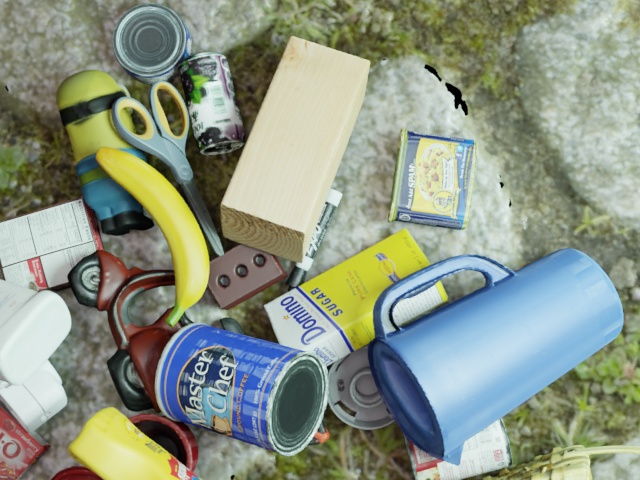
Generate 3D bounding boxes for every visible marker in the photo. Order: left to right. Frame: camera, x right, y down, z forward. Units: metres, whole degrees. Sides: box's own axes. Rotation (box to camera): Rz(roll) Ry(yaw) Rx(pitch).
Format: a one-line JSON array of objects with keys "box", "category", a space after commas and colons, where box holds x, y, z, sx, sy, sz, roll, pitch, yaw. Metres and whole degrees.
[{"box": [-0.008, 0.001, 1.164, 0.020, 0.020, 0.121, 23, 86, 5], "category": "marker"}]

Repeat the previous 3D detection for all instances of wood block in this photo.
[{"box": [-0.025, -0.094, 1.112, 0.091, 0.090, 0.206, 18, 69, 5], "category": "wood block"}]

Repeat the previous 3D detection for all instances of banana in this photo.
[{"box": [-0.161, -0.014, 1.093, 0.069, 0.037, 0.198, -23, 88, -24], "category": "banana"}]

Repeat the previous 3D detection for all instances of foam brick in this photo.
[{"box": [-0.082, 0.035, 1.149, 0.078, 0.051, 0.053, -31, 84, 0], "category": "foam brick"}]

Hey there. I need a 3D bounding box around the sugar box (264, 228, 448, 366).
[{"box": [0.035, 0.066, 1.119, 0.176, 0.048, 0.093, -27, 39, -2], "category": "sugar box"}]

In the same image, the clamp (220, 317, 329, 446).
[{"box": [-0.073, 0.177, 1.142, 0.171, 0.039, 0.120, 38, 94, 13], "category": "clamp"}]

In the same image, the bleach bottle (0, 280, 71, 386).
[{"box": [-0.392, 0.069, 1.134, 0.251, 0.068, 0.102, 18, 54, 27], "category": "bleach bottle"}]

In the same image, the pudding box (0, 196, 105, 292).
[{"box": [-0.296, 0.010, 1.172, 0.113, 0.039, 0.090, -16, 84, 0], "category": "pudding box"}]

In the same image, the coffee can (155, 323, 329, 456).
[{"box": [-0.077, 0.145, 1.053, 0.141, 0.102, 0.103, 11, 84, 32], "category": "coffee can"}]

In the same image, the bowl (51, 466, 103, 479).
[{"box": [-0.229, 0.312, 1.085, 0.162, 0.055, 0.162, 13, 121, 22], "category": "bowl"}]

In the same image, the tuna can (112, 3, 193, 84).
[{"box": [-0.187, -0.219, 1.189, 0.086, 0.034, 0.086, 0, 84, 3], "category": "tuna can"}]

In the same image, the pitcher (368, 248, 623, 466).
[{"box": [0.174, 0.096, 1.065, 0.242, 0.149, 0.145, -28, 50, -17], "category": "pitcher"}]

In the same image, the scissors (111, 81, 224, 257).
[{"box": [-0.163, -0.076, 1.123, 0.096, 0.016, 0.202, -3, 72, -34], "category": "scissors"}]

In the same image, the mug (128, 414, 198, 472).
[{"box": [-0.172, 0.239, 1.119, 0.093, 0.081, 0.117, -5, 84, 3], "category": "mug"}]

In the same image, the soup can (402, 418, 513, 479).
[{"box": [0.142, 0.214, 1.109, 0.102, 0.068, 0.068, -15, 84, 1], "category": "soup can"}]

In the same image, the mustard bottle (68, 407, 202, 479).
[{"box": [-0.147, 0.239, 1.026, 0.191, 0.096, 0.058, 36, 87, 6], "category": "mustard bottle"}]

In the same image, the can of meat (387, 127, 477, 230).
[{"box": [0.121, -0.064, 1.144, 0.084, 0.057, 0.102, 8, 86, 2], "category": "can of meat"}]

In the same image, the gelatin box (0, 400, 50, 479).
[{"box": [-0.351, 0.222, 1.158, 0.089, 0.030, 0.073, 42, 88, 6], "category": "gelatin box"}]
